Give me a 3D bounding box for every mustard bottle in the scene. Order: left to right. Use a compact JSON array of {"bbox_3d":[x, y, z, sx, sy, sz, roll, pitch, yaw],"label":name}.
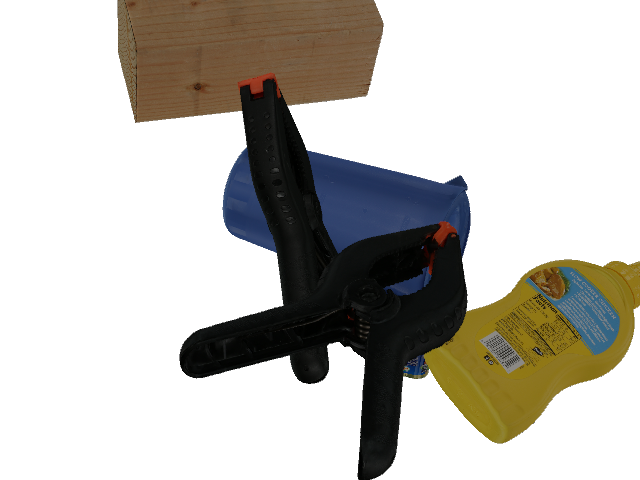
[{"bbox_3d":[0.180,0.067,0.814,0.191,0.096,0.058,-29,-29,-20],"label":"mustard bottle"}]

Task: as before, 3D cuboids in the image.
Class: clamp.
[{"bbox_3d":[-0.016,-0.016,0.775,0.036,0.210,0.164,-13,5,12],"label":"clamp"},{"bbox_3d":[0.028,0.048,0.541,0.171,0.039,0.120,-33,57,-32],"label":"clamp"}]

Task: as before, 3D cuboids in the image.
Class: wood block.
[{"bbox_3d":[-0.062,-0.171,0.908,0.205,0.090,0.091,-8,-34,-15],"label":"wood block"}]

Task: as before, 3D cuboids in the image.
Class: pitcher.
[{"bbox_3d":[0.021,-0.013,1.095,0.243,0.145,0.149,18,24,20],"label":"pitcher"}]

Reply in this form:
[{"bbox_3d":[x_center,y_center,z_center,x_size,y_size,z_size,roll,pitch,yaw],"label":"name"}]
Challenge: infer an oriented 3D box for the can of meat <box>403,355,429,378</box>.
[{"bbox_3d":[0.114,0.106,1.289,0.057,0.084,0.102,11,25,7],"label":"can of meat"}]
